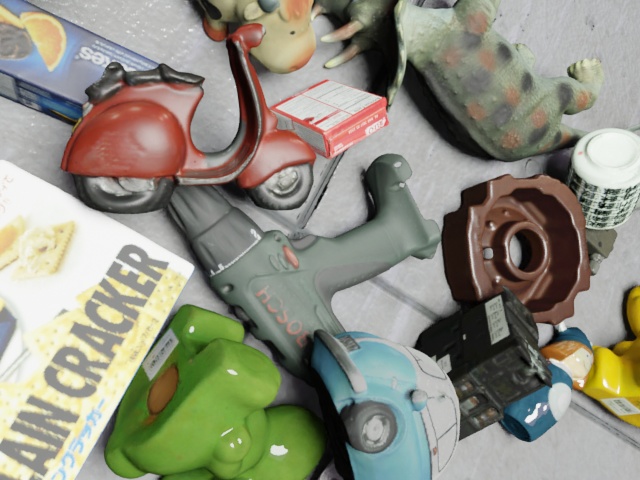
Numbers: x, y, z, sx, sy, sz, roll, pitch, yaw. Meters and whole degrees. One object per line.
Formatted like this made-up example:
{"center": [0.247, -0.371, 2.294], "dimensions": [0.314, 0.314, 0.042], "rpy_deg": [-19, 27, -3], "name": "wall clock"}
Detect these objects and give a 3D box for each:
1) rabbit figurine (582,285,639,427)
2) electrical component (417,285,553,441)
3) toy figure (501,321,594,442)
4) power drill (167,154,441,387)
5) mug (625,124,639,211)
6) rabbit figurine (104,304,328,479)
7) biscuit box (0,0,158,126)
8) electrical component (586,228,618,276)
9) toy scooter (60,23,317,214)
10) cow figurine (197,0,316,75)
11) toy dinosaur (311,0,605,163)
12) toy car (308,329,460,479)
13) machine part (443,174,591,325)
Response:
{"center": [0.407, 0.131, 0.628], "dimensions": [0.162, 0.122, 0.173], "rpy_deg": [31, 53, -10], "name": "rabbit figurine"}
{"center": [0.139, 0.117, 0.502], "dimensions": [0.058, 0.134, 0.115], "rpy_deg": [48, 25, -8], "name": "electrical component"}
{"center": [0.258, 0.153, 0.592], "dimensions": [0.154, 0.058, 0.064], "rpy_deg": [-39, 138, -24], "name": "toy figure"}
{"center": [-0.001, -0.001, 0.487], "dimensions": [0.207, 0.086, 0.232], "rpy_deg": [-33, 98, -27], "name": "power drill"}
{"center": [0.409, -0.092, 0.659], "dimensions": [0.081, 0.107, 0.109], "rpy_deg": [13, 80, -23], "name": "mug"}
{"center": [-0.064, 0.159, 0.421], "dimensions": [0.170, 0.121, 0.159], "rpy_deg": [39, 75, -33], "name": "rabbit figurine"}
{"center": [-0.204, -0.133, 0.427], "dimensions": [0.202, 0.059, 0.063], "rpy_deg": [22, 75, -20], "name": "biscuit box"}
{"center": [0.338, -0.007, 0.663], "dimensions": [0.063, 0.021, 0.094], "rpy_deg": [38, 70, -15], "name": "electrical component"}
{"center": [-0.090, -0.089, 0.389], "dimensions": [0.184, 0.075, 0.135], "rpy_deg": [-2, 107, -17], "name": "toy scooter"}
{"center": [-0.070, -0.231, 0.461], "dimensions": [0.085, 0.127, 0.195], "rpy_deg": [-38, 96, -20], "name": "cow figurine"}
{"center": [0.177, -0.159, 0.569], "dimensions": [0.404, 0.131, 0.192], "rpy_deg": [35, 84, -20], "name": "toy dinosaur"}
{"center": [0.058, 0.139, 0.417], "dimensions": [0.103, 0.109, 0.161], "rpy_deg": [-19, 107, -12], "name": "toy car"}
{"center": [0.216, 0.013, 0.591], "dimensions": [0.179, 0.056, 0.179], "rpy_deg": [3, 83, -22], "name": "machine part"}
